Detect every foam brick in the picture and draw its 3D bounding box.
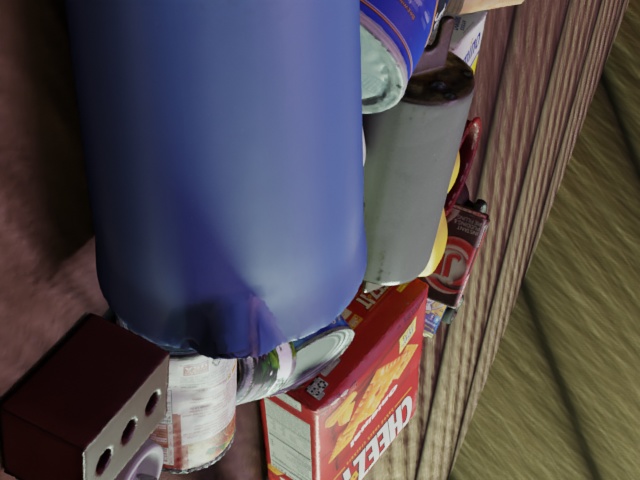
[{"bbox_3d":[-0.117,0.086,0.537,0.078,0.051,0.053,-52,157,-46],"label":"foam brick"}]

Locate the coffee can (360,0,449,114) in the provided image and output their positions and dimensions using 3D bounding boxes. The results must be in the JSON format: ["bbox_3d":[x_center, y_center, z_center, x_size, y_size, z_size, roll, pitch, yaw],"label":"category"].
[{"bbox_3d":[0.029,-0.158,0.606,0.140,0.103,0.103,-63,163,-20],"label":"coffee can"}]

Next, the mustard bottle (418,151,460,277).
[{"bbox_3d":[0.062,-0.057,0.857,0.058,0.096,0.192,-55,159,-38],"label":"mustard bottle"}]

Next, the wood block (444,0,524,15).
[{"bbox_3d":[0.098,-0.221,0.771,0.205,0.091,0.090,-32,139,-64],"label":"wood block"}]

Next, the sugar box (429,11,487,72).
[{"bbox_3d":[0.112,-0.129,1.021,0.093,0.048,0.176,-51,157,-47],"label":"sugar box"}]

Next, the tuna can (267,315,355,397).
[{"bbox_3d":[-0.018,0.082,0.824,0.086,0.034,0.086,-31,159,-13],"label":"tuna can"}]

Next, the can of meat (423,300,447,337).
[{"bbox_3d":[0.089,0.043,1.081,0.102,0.058,0.084,28,85,-31],"label":"can of meat"}]

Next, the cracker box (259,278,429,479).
[{"bbox_3d":[0.024,0.142,0.976,0.164,0.072,0.214,-45,151,-30],"label":"cracker box"}]

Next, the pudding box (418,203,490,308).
[{"bbox_3d":[0.091,0.001,0.995,0.039,0.113,0.090,-30,139,-70],"label":"pudding box"}]

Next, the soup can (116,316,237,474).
[{"bbox_3d":[-0.081,0.076,0.612,0.068,0.068,0.102,-53,157,-44],"label":"soup can"}]

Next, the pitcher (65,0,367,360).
[{"bbox_3d":[-0.044,-0.082,0.455,0.144,0.149,0.243,-38,146,-33],"label":"pitcher"}]

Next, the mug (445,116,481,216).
[{"bbox_3d":[0.086,-0.081,0.928,0.093,0.081,0.117,-64,164,-17],"label":"mug"}]
